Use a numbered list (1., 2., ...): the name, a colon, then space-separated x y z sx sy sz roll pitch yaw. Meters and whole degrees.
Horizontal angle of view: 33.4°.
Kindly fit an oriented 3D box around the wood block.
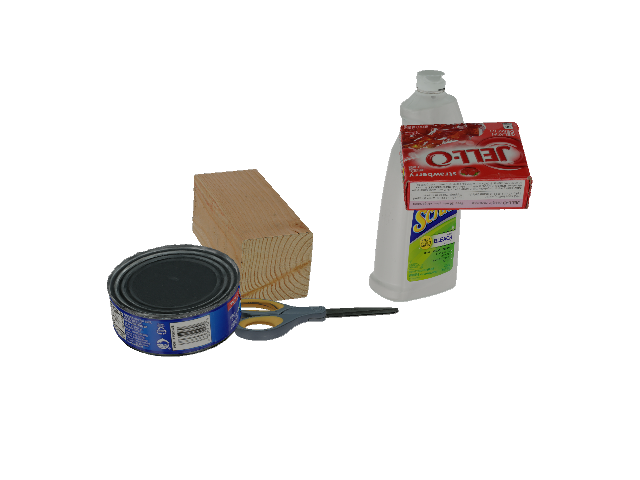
1. wood block: -0.090 -0.009 1.353 0.090 0.090 0.206 -6 28 -22

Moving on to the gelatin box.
1. gelatin box: 0.103 -0.055 0.771 0.089 0.030 0.073 -1 39 2

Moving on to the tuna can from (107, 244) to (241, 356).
1. tuna can: -0.094 0.038 0.696 0.086 0.034 0.086 -1 31 0

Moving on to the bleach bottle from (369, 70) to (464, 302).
1. bleach bottle: 0.110 -0.062 1.189 0.102 0.251 0.068 -12 25 -29

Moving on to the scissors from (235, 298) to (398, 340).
1. scissors: -0.012 0.089 1.189 0.201 0.016 0.096 4 22 1
